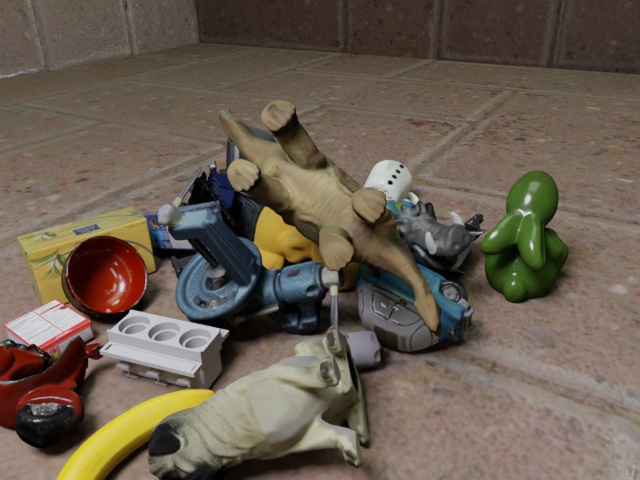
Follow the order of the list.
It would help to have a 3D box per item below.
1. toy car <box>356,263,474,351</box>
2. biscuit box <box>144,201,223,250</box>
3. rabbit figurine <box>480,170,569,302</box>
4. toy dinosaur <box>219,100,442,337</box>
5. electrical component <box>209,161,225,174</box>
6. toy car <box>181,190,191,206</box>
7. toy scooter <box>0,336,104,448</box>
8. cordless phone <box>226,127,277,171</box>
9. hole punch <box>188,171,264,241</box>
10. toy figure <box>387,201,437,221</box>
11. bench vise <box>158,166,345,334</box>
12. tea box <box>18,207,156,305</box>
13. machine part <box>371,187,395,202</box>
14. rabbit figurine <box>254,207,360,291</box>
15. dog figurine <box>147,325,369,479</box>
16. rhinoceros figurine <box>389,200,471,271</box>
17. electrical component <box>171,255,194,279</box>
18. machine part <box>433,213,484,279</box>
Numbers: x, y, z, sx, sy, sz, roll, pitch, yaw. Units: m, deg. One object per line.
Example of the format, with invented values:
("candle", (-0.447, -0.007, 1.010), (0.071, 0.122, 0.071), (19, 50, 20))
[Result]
("toy car", (0.103, 0.086, 0.674), (0.162, 0.109, 0.103), (29, 62, 27))
("biscuit box", (-0.222, -0.020, 0.848), (0.063, 0.059, 0.203), (-22, 13, -35))
("rabbit figurine", (0.281, -0.010, 0.758), (0.121, 0.170, 0.159), (16, 31, 30))
("toy dinosaur", (-0.019, -0.060, 0.631), (0.105, 0.198, 0.472), (-44, 61, 3))
("electrical component", (-0.196, -0.145, 1.172), (0.102, 0.045, 0.078), (-6, 26, -9))
("toy car", (-0.218, -0.071, 1.022), (0.074, 0.056, 0.202), (-8, 26, 2))
("toy scooter", (-0.317, 0.148, 0.586), (0.184, 0.075, 0.135), (10, 30, 15))
("cordless phone", (-0.098, -0.168, 1.105), (0.184, 0.146, 0.089), (-15, 47, -27))
("hole punch", (-0.153, -0.043, 0.876), (0.092, 0.142, 0.116), (-26, 65, -37))
("toy figure", (0.106, -0.019, 0.882), (0.180, 0.082, 0.089), (-7, 26, -15))
("bench vise", (-0.095, 0.036, 0.639), (0.224, 0.240, 0.129), (-4, 51, 28))
("tea box", (-0.343, 0.023, 0.802), (0.169, 0.098, 0.068), (-23, 34, -33))
("machine part", (0.014, -0.050, 0.945), (0.243, 0.079, 0.079), (-6, 28, -7))
("rabbit figurine", (-0.002, -0.002, 0.808), (0.122, 0.162, 0.173), (-13, 45, -46))
("dog figurine", (-0.058, 0.165, 0.534), (0.191, 0.121, 0.172), (-15, -8, 10))
("rhinoceros figurine", (0.131, -0.006, 0.751), (0.073, 0.112, 0.190), (-32, 25, -23))
("electrical component", (-0.146, 0.050, 0.766), (0.119, 0.074, 0.048), (-17, 31, -19))
("machine part", (0.210, 0.015, 0.829), (0.039, 0.084, 0.139), (44, 44, -4))
